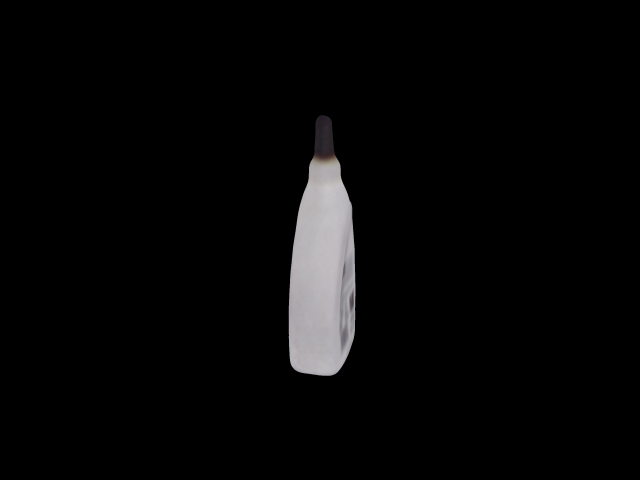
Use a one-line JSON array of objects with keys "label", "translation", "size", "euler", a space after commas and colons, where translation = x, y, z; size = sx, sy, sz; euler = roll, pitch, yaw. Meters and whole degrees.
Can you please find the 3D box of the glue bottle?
[{"label": "glue bottle", "translation": [0.004, 0.001, 0.400], "size": [0.037, 0.173, 0.078], "euler": [4, 15, 14]}]
